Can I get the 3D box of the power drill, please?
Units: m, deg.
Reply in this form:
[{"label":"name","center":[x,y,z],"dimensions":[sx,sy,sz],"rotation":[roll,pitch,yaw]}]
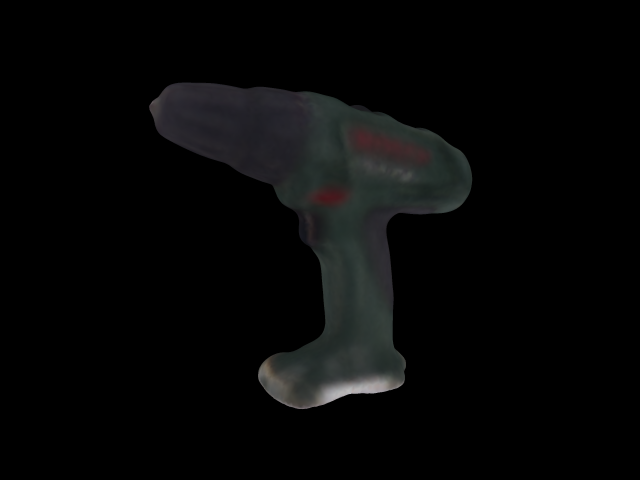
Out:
[{"label":"power drill","center":[0.004,0.001,0.400],"dimensions":[0.230,0.208,0.075],"rotation":[-5,11,-28]}]
